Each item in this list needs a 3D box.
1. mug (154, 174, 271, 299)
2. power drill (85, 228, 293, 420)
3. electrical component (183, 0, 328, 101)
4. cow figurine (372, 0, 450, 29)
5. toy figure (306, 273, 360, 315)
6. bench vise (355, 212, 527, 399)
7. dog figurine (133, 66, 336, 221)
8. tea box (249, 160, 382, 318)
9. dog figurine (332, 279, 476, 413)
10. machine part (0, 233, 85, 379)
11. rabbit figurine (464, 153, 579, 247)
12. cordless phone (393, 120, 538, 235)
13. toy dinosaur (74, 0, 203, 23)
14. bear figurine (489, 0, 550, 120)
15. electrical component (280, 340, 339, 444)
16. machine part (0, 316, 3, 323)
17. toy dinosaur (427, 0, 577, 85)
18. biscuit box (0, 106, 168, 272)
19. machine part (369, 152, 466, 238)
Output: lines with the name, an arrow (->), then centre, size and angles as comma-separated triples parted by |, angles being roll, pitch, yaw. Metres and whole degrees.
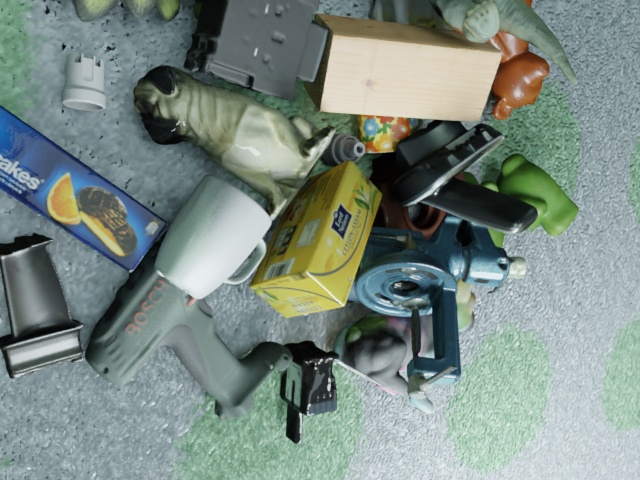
mug -> -0.106, 0.007, 0.536 | 0.107, 0.081, 0.109 | -53, 141, -15
power drill -> -0.123, 0.087, 0.603 | 0.232, 0.086, 0.207 | -50, 123, -18
electrical component -> -0.058, -0.209, 0.547 | 0.134, 0.058, 0.114 | 4, 110, -39
cow figurine -> 0.146, -0.313, 0.727 | 0.167, 0.068, 0.098 | -14, 98, -30
toy figure -> 0.029, 0.059, 0.706 | 0.154, 0.058, 0.064 | -4, 93, -27
bench vise -> 0.136, 0.070, 0.631 | 0.224, 0.128, 0.241 | 13, 53, -8
dog figurine -> -0.093, -0.124, 0.598 | 0.190, 0.172, 0.121 | 34, 95, 1
tea box -> -0.001, -0.002, 0.621 | 0.068, 0.098, 0.169 | 45, 50, -27
dog figurine -> 0.134, 0.110, 0.752 | 0.191, 0.109, 0.219 | 37, 72, -27
machine part -> -0.280, 0.064, 0.526 | 0.084, 0.039, 0.138 | -9, 102, -25
rabbit figurine -> 0.277, -0.036, 0.817 | 0.170, 0.121, 0.159 | -45, 114, -3
cordless phone -> 0.194, -0.077, 0.648 | 0.146, 0.184, 0.088 | -33, 133, -26
toy dinosaur -> -0.225, -0.328, 0.468 | 0.470, 0.105, 0.198 | 40, 75, -30
bear figurine -> 0.297, -0.287, 0.789 | 0.120, 0.132, 0.195 | -25, 103, -25
electrical component -> -0.015, 0.195, 0.685 | 0.048, 0.075, 0.119 | -2, 93, -31
machine part -> -0.368, -0.002, 0.439 | 0.079, 0.079, 0.243 | -48, 117, -18
toy dinosaur -> 0.143, -0.338, 0.622 | 0.131, 0.192, 0.404 | -34, 104, 20
biscuit box -> -0.245, -0.050, 0.500 | 0.202, 0.059, 0.063 | 37, 78, -19
machine part -> 0.136, -0.047, 0.760 | 0.179, 0.056, 0.179 | -4, 97, -32
